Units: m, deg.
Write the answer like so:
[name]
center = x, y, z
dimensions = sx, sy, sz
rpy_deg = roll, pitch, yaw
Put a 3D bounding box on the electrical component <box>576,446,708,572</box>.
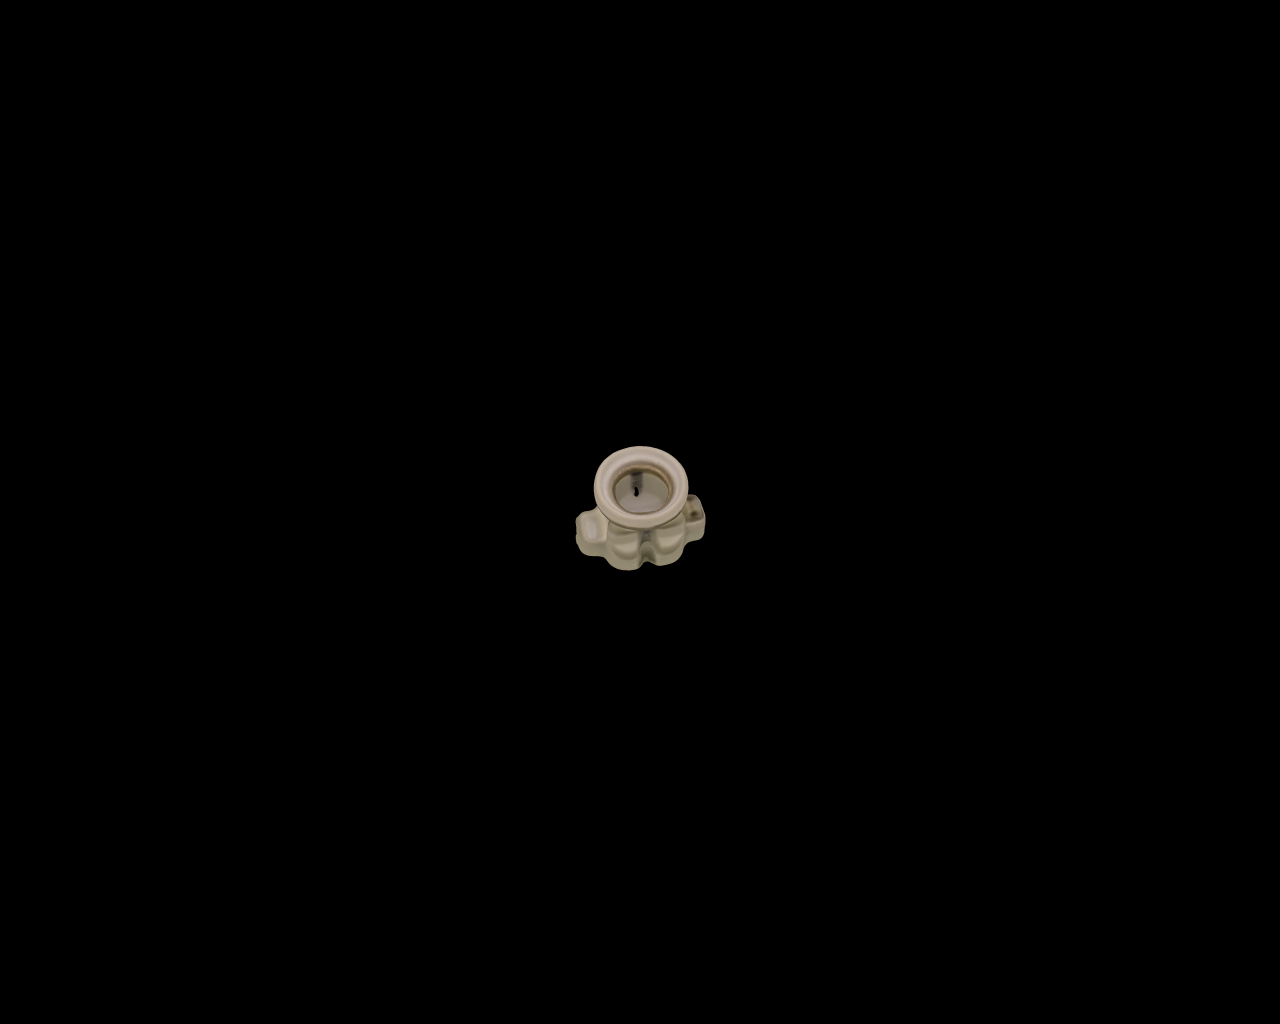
[electrical component]
center = 0.001, -0.003, 0.650
dimensions = 0.078, 0.058, 0.056
rpy_deg = -8, -33, -5
